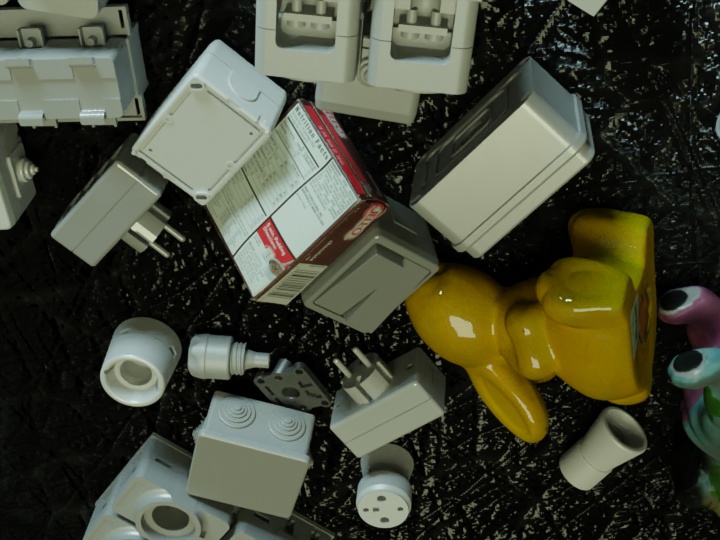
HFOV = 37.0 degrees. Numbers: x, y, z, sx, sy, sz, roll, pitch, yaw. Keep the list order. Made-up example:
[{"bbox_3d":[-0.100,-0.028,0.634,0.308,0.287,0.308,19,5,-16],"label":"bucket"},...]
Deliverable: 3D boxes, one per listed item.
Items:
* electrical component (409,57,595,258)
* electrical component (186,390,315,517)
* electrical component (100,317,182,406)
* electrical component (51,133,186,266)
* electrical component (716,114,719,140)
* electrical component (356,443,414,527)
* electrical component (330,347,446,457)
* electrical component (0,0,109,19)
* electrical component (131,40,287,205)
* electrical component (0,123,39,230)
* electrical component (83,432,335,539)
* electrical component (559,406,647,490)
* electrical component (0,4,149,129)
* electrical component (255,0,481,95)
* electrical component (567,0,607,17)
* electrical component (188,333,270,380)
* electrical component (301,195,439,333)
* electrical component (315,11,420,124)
[{"bbox_3d":[0.092,-0.072,0.696,0.057,0.078,0.113,39,118,-15],"label":"electrical component"},{"bbox_3d":[-0.087,0.147,0.862,0.100,0.048,0.099,15,136,-4],"label":"electrical component"},{"bbox_3d":[-0.170,0.072,0.832,0.055,0.047,0.055,2,123,4],"label":"electrical component"},{"bbox_3d":[-0.159,-0.038,0.760,0.076,0.047,0.083,39,118,-19],"label":"electrical component"},{"bbox_3d":[0.265,-0.087,0.683,0.057,0.058,0.078,36,119,-20],"label":"electrical component"},{"bbox_3d":[0.021,0.175,0.875,0.045,0.055,0.045,2,123,4],"label":"electrical component"},{"bbox_3d":[0.011,0.089,0.826,0.083,0.047,0.075,-31,114,23],"label":"electrical component"},{"bbox_3d":[-0.197,-0.248,0.621,0.105,0.060,0.186,9,123,0],"label":"electrical component"},{"bbox_3d":[-0.102,-0.095,0.714,0.062,0.061,0.096,37,126,-17],"label":"electrical component"},{"bbox_3d":[-0.273,-0.063,0.746,0.096,0.061,0.061,-2,122,7],"label":"electrical component"},{"bbox_3d":[-0.130,0.235,0.925,0.186,0.060,0.105,32,120,-15],"label":"electrical component"},{"bbox_3d":[0.188,0.143,0.848,0.044,0.044,0.065,29,126,-13],"label":"electrical component"},{"bbox_3d":[-0.207,-0.127,0.697,0.121,0.063,0.078,0,123,6],"label":"electrical component"},{"bbox_3d":[0.009,-0.157,0.584,0.105,0.186,0.060,6,123,2],"label":"electrical component"},{"bbox_3d":[0.137,-0.190,0.636,0.066,0.048,0.055,28,128,-13],"label":"electrical component"},{"bbox_3d":[-0.100,0.068,0.830,0.061,0.035,0.035,4,123,1],"label":"electrical component"},{"bbox_3d":[0.000,0.000,0.751,0.062,0.061,0.096,27,124,-34],"label":"electrical component"},{"bbox_3d":[0.008,-0.127,0.657,0.062,0.096,0.061,9,123,-1],"label":"electrical component"}]
